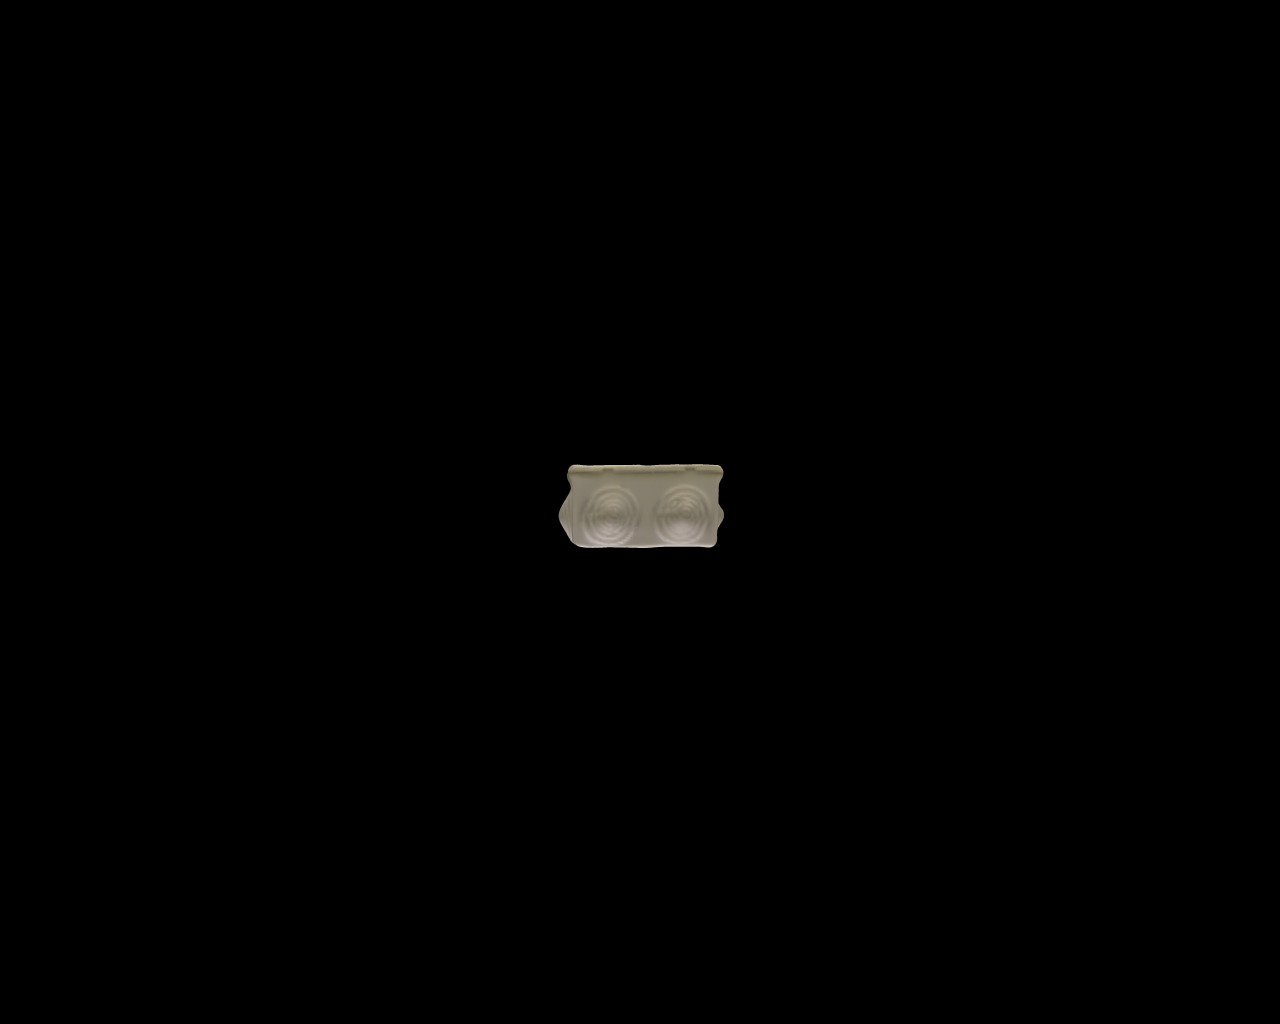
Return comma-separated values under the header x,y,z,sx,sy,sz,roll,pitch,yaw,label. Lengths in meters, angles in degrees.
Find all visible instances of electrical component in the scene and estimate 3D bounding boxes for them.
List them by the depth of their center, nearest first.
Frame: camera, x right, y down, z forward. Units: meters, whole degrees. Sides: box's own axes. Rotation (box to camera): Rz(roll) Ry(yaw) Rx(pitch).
x,y,z,sx,sy,sz,roll,pitch,yaw,label
0.001,-0.003,0.650,0.100,0.048,0.099,0,0,-4,electrical component
